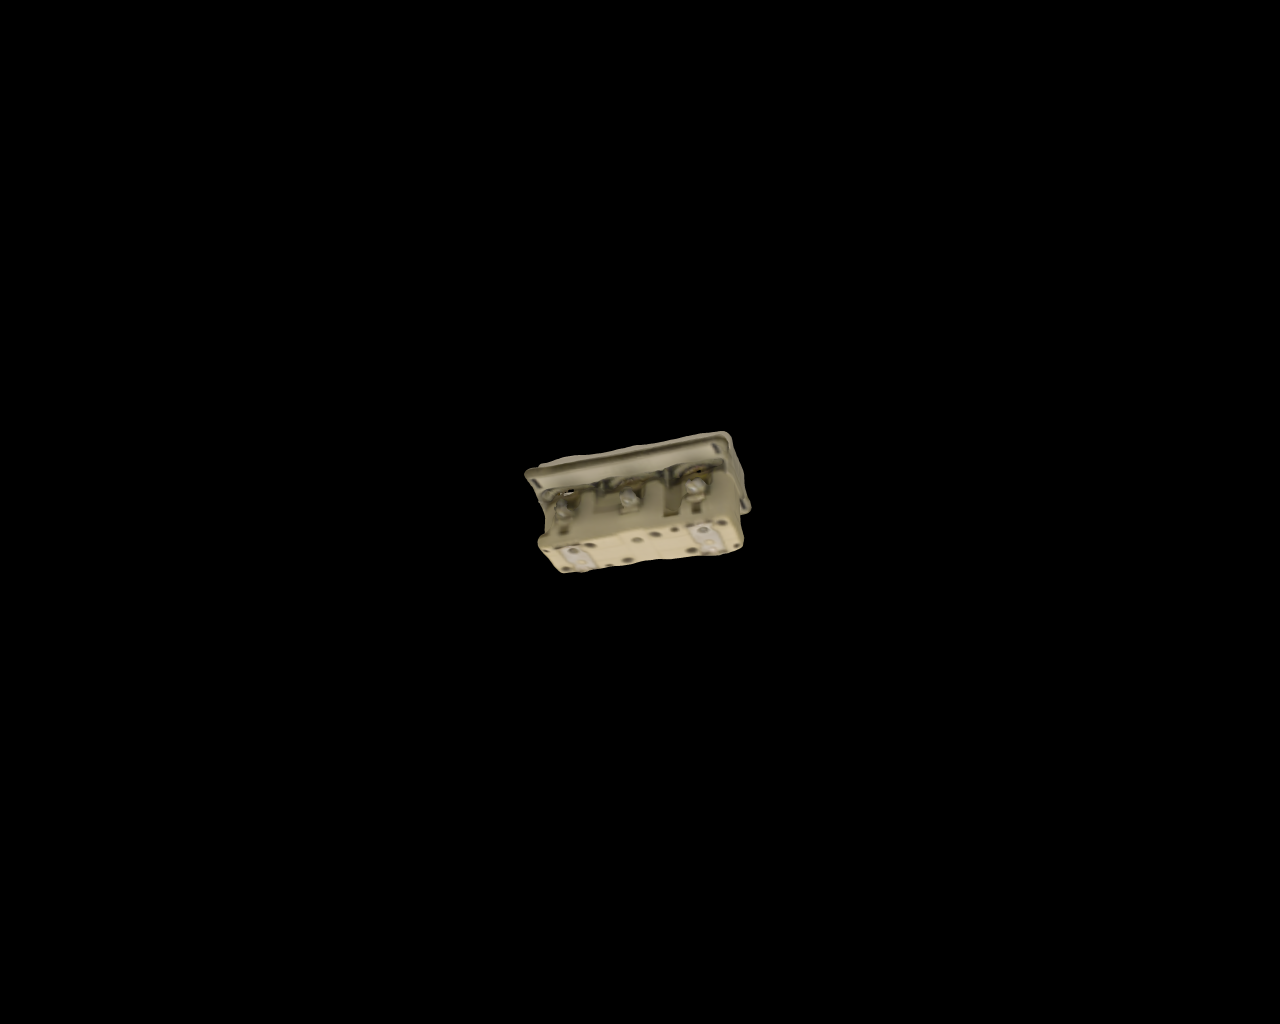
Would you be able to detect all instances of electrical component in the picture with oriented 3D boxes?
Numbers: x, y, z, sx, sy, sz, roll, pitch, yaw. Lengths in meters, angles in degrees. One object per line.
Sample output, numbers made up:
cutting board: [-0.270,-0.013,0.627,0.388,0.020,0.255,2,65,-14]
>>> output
electrical component: [0.001,-0.003,0.650,0.121,0.063,0.078,-8,-32,14]
